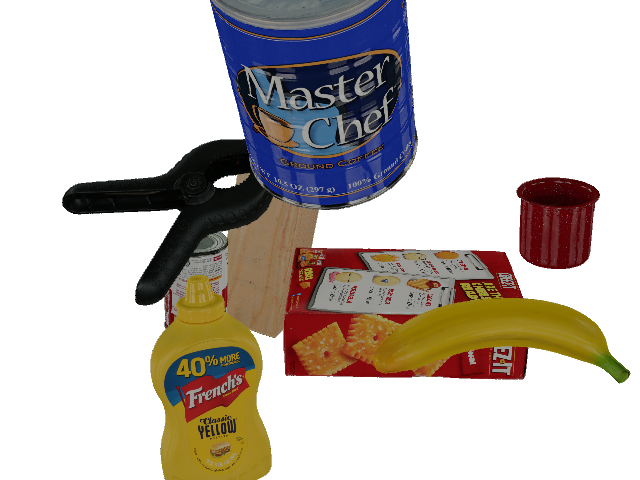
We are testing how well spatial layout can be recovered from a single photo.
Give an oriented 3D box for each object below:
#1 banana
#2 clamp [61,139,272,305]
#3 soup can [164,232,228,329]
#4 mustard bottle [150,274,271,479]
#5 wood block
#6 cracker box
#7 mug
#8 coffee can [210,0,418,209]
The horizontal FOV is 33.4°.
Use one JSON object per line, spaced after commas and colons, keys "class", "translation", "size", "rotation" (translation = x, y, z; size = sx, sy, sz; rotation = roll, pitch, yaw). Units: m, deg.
{"class": "banana", "translation": [0.133, 0.072, 0.803], "size": [0.197, 0.037, 0.069], "rotation": [2, 33, -9]}
{"class": "clamp", "translation": [-0.105, -0.034, 0.802], "size": [0.171, 0.120, 0.039], "rotation": [-37, -23, -28]}
{"class": "soup can", "translation": [-0.132, 0.045, 1.129], "size": [0.068, 0.102, 0.068], "rotation": [2, 24, -1]}
{"class": "mustard bottle", "translation": [-0.097, 0.122, 0.924], "size": [0.096, 0.192, 0.058], "rotation": [-8, 19, -14]}
{"class": "wood block", "translation": [-0.065, 0.004, 1.361], "size": [0.090, 0.206, 0.090], "rotation": [17, 22, 13]}
{"class": "cracker box", "translation": [0.076, 0.067, 1.002], "size": [0.213, 0.072, 0.164], "rotation": [1, 20, 1]}
{"class": "mug", "translation": [0.281, -0.023, 1.242], "size": [0.093, 0.081, 0.117], "rotation": [20, 33, 40]}
{"class": "coffee can", "translation": [-0.001, -0.100, 0.586], "size": [0.103, 0.102, 0.140], "rotation": [0, -38, 9]}
